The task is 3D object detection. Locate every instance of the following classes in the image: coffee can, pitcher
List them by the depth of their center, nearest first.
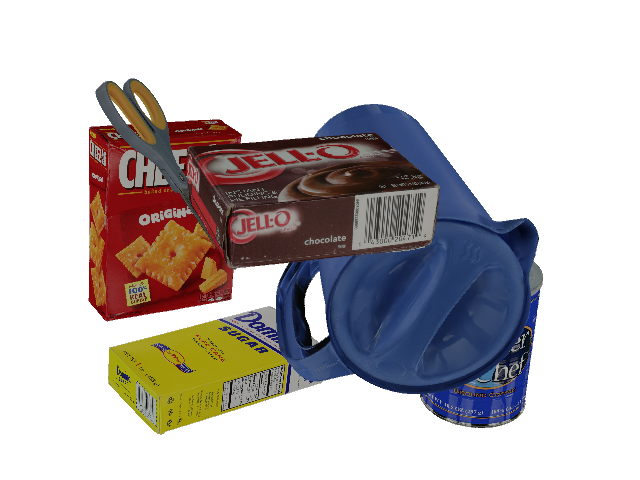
[{"bbox_3d":[0.045,-0.003,0.779,0.149,0.145,0.243,6,27,-11],"label":"pitcher"},{"bbox_3d":[0.149,0.089,1.003,0.103,0.140,0.103,1,26,-1],"label":"coffee can"}]

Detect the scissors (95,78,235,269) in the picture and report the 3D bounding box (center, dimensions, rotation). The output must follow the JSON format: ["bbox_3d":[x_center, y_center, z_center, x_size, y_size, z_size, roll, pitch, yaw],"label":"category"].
[{"bbox_3d":[-0.132,-0.070,0.976,0.016,0.201,0.096,-29,26,20],"label":"scissors"}]

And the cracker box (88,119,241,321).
[{"bbox_3d":[-0.180,-0.025,1.230,0.163,0.214,0.072,-7,25,-30],"label":"cracker box"}]

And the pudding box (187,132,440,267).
[{"bbox_3d":[-0.007,-0.024,0.561,0.113,0.039,0.090,-4,25,-19],"label":"pudding box"}]

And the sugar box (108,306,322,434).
[{"bbox_3d":[-0.091,0.112,0.962,0.175,0.048,0.093,-16,34,-34],"label":"sugar box"}]
